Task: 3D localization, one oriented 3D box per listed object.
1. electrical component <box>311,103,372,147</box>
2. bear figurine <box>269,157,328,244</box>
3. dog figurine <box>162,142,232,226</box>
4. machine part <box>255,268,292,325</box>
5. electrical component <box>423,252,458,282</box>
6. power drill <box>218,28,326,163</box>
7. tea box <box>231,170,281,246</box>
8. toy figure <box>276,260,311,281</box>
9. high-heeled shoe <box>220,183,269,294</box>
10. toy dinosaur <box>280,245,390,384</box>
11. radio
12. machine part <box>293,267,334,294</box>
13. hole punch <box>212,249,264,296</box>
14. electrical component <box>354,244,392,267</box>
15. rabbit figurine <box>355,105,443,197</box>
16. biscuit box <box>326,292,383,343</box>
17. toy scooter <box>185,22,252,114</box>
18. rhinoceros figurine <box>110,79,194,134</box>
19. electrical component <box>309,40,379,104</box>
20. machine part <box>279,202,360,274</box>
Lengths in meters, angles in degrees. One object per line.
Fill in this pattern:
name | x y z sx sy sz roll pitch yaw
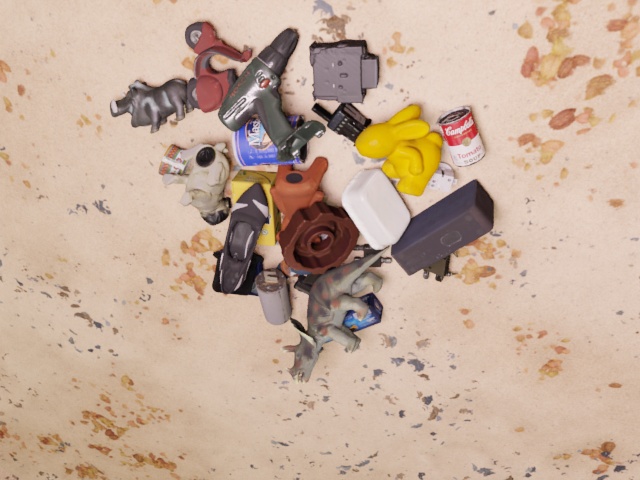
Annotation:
electrical component | 0.044 -0.252 1.102 0.119 0.075 0.047 38 124 -9
bear figurine | -0.044 -0.081 1.224 0.120 0.132 0.195 6 139 11
dog figurine | -0.241 -0.127 1.236 0.172 0.190 0.121 -36 67 8
machine part | -0.117 0.147 1.372 0.079 0.079 0.243 6 145 9
electrical component | 0.283 0.053 1.271 0.078 0.045 0.102 18 128 36
power drill | -0.080 -0.271 1.045 0.232 0.086 0.207 -41 79 12
tea box | -0.148 -0.075 1.268 0.098 0.068 0.169 5 123 11
toy figure | -0.058 0.066 1.337 0.155 0.058 0.064 -15 107 46
high-heeled shoe | -0.179 0.001 1.195 0.086 0.145 0.248 16 128 3
toy dinosaur | 0.029 0.157 1.308 0.192 0.131 0.404 22 108 12
radio | 0.263 -0.023 1.168 0.229 0.131 0.073 -35 108 30
machine part | -0.010 0.095 1.368 0.084 0.039 0.139 35 126 -6
hole punch | -0.204 0.088 1.380 0.142 0.115 0.092 5 167 18
electrical component | 0.127 0.036 1.305 0.094 0.021 0.063 3 123 12
rabbit figurine | 0.157 -0.182 1.067 0.173 0.122 0.162 17 130 -26
biscuit box | 0.067 0.207 1.410 0.203 0.063 0.059 -26 113 26
toy scooter | -0.204 -0.345 1.098 0.135 0.075 0.183 8 120 7
rhinoceros figurine | -0.369 -0.294 1.169 0.190 0.073 0.112 -10 122 19
electrical component | 0.049 -0.331 1.058 0.134 0.058 0.114 2 126 12
machine part | -0.002 -0.004 1.189 0.179 0.056 0.179 -13 133 -14
